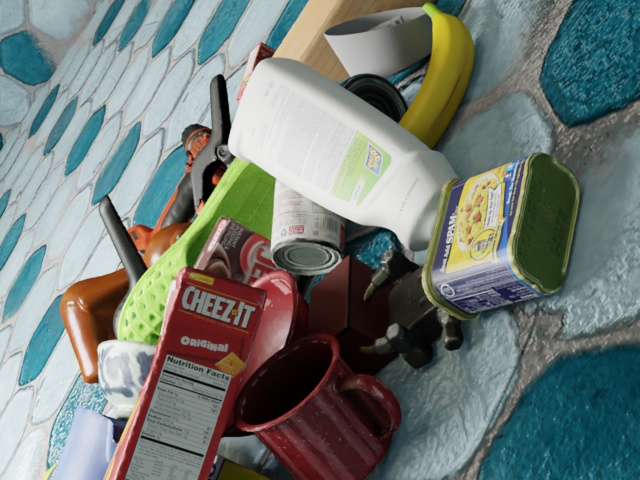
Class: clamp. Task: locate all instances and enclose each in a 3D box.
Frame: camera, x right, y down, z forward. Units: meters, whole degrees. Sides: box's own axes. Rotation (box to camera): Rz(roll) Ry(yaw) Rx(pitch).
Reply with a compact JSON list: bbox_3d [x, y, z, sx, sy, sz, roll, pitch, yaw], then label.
[{"bbox_3d":[-0.158,0.059,1.146,0.036,0.164,0.210,-154,67,-80],"label":"clamp"},{"bbox_3d":[-0.112,-0.111,1.263,0.120,0.039,0.171,34,95,29],"label":"clamp"}]

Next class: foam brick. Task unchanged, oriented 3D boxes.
[{"bbox_3d":[0.026,0.064,0.843,0.053,0.051,0.078,-42,29,35],"label":"foam brick"}]

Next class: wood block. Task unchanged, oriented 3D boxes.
[{"bbox_3d":[0.021,-0.200,1.106,0.206,0.090,0.091,-56,23,8],"label":"wood block"}]

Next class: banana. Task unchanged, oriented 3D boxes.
[{"bbox_3d":[0.091,-0.120,0.933,0.070,0.037,0.197,7,68,49],"label":"banana"}]

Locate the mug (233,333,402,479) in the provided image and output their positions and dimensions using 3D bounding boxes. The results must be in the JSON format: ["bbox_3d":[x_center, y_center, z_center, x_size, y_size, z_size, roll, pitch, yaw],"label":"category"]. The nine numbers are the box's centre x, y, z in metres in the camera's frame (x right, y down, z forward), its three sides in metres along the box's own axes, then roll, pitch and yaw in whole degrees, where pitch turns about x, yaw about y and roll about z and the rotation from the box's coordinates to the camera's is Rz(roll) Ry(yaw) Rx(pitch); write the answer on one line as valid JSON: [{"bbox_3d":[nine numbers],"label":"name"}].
[{"bbox_3d":[0.007,0.124,0.756,0.117,0.081,0.093,-22,27,37],"label":"mug"}]

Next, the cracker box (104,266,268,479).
[{"bbox_3d":[-0.111,0.131,0.813,0.164,0.072,0.213,159,129,-81],"label":"cracker box"}]

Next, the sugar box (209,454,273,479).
[{"bbox_3d":[-0.061,0.227,0.834,0.176,0.048,0.093,-1,61,61],"label":"sugar box"}]

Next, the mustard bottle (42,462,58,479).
[{"bbox_3d":[-0.258,0.268,1.153,0.192,0.058,0.096,-27,41,51],"label":"mustard bottle"}]

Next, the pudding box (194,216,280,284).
[{"bbox_3d":[-0.079,0.047,1.019,0.113,0.090,0.039,-62,22,-4],"label":"pudding box"}]

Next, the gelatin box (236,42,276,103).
[{"bbox_3d":[-0.043,-0.168,1.191,0.030,0.089,0.073,-35,35,49],"label":"gelatin box"}]

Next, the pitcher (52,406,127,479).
[{"bbox_3d":[-0.195,0.282,0.954,0.145,0.149,0.242,4,69,47],"label":"pitcher"}]

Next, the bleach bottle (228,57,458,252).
[{"bbox_3d":[0.029,-0.057,0.869,0.251,0.067,0.103,39,118,38],"label":"bleach bottle"}]

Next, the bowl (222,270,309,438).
[{"bbox_3d":[-0.048,0.109,0.928,0.162,0.055,0.162,-44,28,31],"label":"bowl"}]

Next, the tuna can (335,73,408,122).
[{"bbox_3d":[0.040,-0.107,0.967,0.034,0.086,0.086,-12,52,58],"label":"tuna can"}]

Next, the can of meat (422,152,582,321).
[{"bbox_3d":[0.124,-0.003,0.724,0.084,0.057,0.102,-22,45,51],"label":"can of meat"}]

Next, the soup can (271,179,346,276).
[{"bbox_3d":[-0.009,-0.027,0.976,0.069,0.068,0.102,-31,47,47],"label":"soup can"}]

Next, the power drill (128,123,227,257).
[{"bbox_3d":[-0.182,-0.060,1.377,0.188,0.057,0.185,-57,24,5],"label":"power drill"}]

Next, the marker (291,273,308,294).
[{"bbox_3d":[-0.007,0.001,1.015,0.020,0.020,0.121,-12,52,59],"label":"marker"}]
